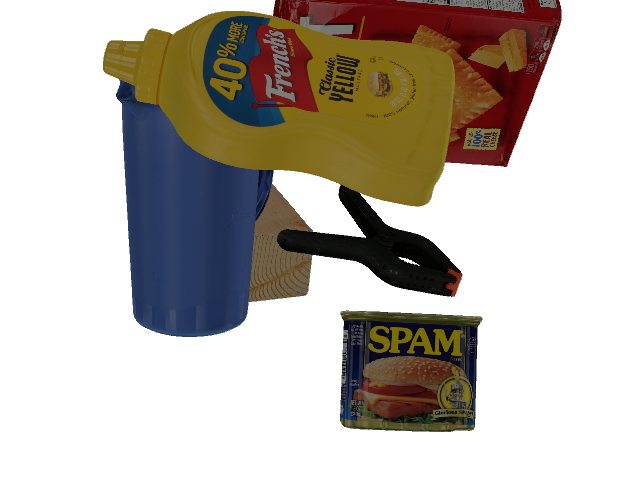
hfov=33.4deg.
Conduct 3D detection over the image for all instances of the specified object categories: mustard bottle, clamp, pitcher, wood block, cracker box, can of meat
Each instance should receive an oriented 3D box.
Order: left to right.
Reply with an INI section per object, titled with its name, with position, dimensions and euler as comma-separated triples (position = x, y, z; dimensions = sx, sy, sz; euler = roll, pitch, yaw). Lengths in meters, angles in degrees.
[pitcher]
position = -0.111, -0.042, 0.991
dimensions = 0.149, 0.243, 0.145
euler = 1, 14, -7
[wood block]
position = -0.089, -0.012, 1.349
dimensions = 0.090, 0.090, 0.206
euler = -6, 28, -22
[mustard bottle]
position = -0.025, -0.081, 0.592
dimensions = 0.191, 0.096, 0.058
euler = 12, -32, -3
[clamp]
position = 0.063, 0.011, 1.248
dimensions = 0.210, 0.036, 0.164
euler = 31, 38, 23
[cracker box]
position = 0.066, -0.141, 0.859
dimensions = 0.213, 0.072, 0.164
euler = 3, -39, -8
[can of meat]
position = 0.064, 0.096, 0.780
dimensions = 0.102, 0.084, 0.057
euler = 3, -6, -7
